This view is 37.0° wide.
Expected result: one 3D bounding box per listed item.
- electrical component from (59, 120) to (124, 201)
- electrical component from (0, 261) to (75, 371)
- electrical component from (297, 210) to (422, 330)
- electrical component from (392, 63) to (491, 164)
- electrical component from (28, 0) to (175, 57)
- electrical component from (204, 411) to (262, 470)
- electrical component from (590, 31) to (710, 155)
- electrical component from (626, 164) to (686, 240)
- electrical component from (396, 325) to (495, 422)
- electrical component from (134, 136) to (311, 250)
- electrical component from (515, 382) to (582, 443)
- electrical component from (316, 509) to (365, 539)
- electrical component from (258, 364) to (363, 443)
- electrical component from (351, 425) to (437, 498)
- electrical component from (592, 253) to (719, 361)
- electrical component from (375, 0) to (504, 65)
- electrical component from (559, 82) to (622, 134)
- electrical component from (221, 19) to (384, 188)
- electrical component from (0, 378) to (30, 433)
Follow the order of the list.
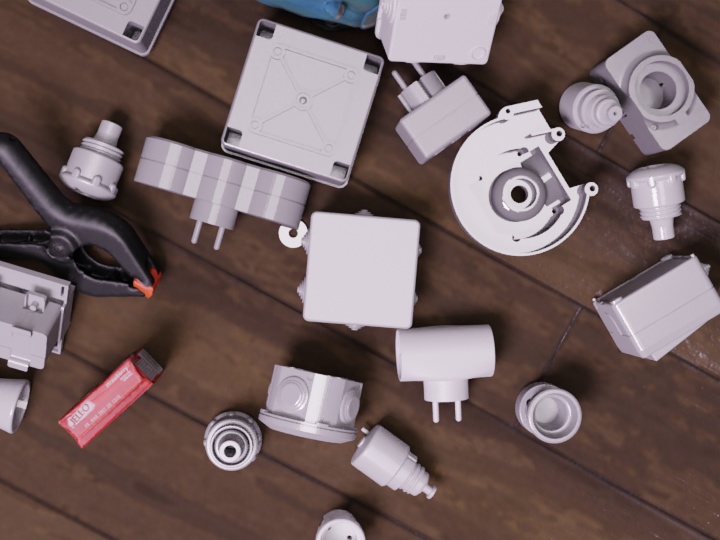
[{"bbox_3d":[-0.212,-0.090,0.872,0.048,0.048,0.062,21,82,-4],"label":"electrical component"},{"bbox_3d":[-0.297,0.030,0.851,0.121,0.063,0.078,17,130,-4],"label":"electrical component"},{"bbox_3d":[0.000,0.000,0.884,0.100,0.048,0.099,5,90,-4],"label":"electrical component"},{"bbox_3d":[0.057,-0.138,0.888,0.066,0.047,0.076,-35,91,-3],"label":"electrical component"},{"bbox_3d":[-0.200,-0.245,0.864,0.109,0.056,0.108,25,89,-4],"label":"electrical component"},{"bbox_3d":[-0.104,0.141,0.872,0.048,0.062,0.048,0,91,-4],"label":"electrical component"},{"bbox_3d":[0.242,-0.146,0.895,0.050,0.056,0.089,-35,93,-3],"label":"electrical component"},{"bbox_3d":[0.251,-0.057,0.903,0.048,0.048,0.062,-11,99,-4],"label":"electrical component"},{"bbox_3d":[0.071,0.087,0.892,0.077,0.044,0.079,-3,91,-4],"label":"electrical component"},{"bbox_3d":[-0.116,-0.054,0.874,0.138,0.052,0.073,16,90,-4],"label":"electrical component"},{"bbox_3d":[0.155,0.117,0.892,0.045,0.055,0.045,0,91,-4],"label":"electrical component"},{"bbox_3d":[-0.017,0.219,0.886,0.040,0.046,0.040,0,91,-4],"label":"electrical component"},{"bbox_3d":[-0.038,0.108,0.868,0.080,0.080,0.051,12,85,-4],"label":"electrical component"},{"bbox_3d":[0.029,0.162,0.892,0.078,0.040,0.040,36,88,-3],"label":"electrical component"},{"bbox_3d":[0.255,0.029,0.895,0.096,0.062,0.061,-30,92,-3],"label":"electrical component"},{"bbox_3d":[0.064,-0.211,0.850,0.100,0.048,0.099,0,131,-12],"label":"electrical component"},{"bbox_3d":[0.194,-0.132,0.884,0.040,0.078,0.040,-3,104,-11],"label":"electrical component"},{"bbox_3d":[-0.047,-0.134,0.875,0.109,0.056,0.108,17,89,-4],"label":"electrical component"},{"bbox_3d":[-0.300,0.103,0.867,0.055,0.045,0.045,15,90,-3],"label":"electrical component"}]
